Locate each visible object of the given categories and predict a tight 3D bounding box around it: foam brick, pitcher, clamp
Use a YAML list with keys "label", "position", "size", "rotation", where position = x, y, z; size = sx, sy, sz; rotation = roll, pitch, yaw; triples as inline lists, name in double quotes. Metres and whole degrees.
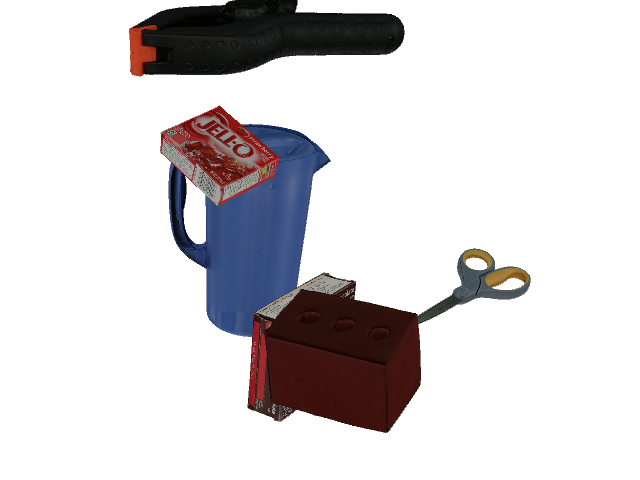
- label: "foam brick"
  position: [0.014, 0.069, 0.622]
  size: [0.078, 0.051, 0.052]
  rotation: [11, 31, 22]
- label: "pitcher"
  position: [-0.089, -0.011, 1.286]
  size: [0.149, 0.243, 0.144]
  rotation: [19, 27, 28]
- label: "clamp"
  position: [-0.047, -0.133, 0.666]
  size: [0.171, 0.039, 0.120]
  rotation: [-10, 22, -30]

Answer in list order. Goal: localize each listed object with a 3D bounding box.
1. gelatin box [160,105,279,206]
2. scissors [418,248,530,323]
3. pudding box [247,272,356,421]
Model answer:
- label: "gelatin box"
  position: [-0.095, -0.081, 1.000]
  size: [0.073, 0.030, 0.089]
  rotation: [-30, 62, -36]
- label: "scissors"
  position: [0.156, 0.050, 1.228]
  size: [0.201, 0.016, 0.096]
  rotation: [-10, 40, -33]
- label: "pudding box"
  position: [-0.015, 0.086, 0.895]
  size: [0.039, 0.090, 0.113]
  rotation: [17, 25, 25]
